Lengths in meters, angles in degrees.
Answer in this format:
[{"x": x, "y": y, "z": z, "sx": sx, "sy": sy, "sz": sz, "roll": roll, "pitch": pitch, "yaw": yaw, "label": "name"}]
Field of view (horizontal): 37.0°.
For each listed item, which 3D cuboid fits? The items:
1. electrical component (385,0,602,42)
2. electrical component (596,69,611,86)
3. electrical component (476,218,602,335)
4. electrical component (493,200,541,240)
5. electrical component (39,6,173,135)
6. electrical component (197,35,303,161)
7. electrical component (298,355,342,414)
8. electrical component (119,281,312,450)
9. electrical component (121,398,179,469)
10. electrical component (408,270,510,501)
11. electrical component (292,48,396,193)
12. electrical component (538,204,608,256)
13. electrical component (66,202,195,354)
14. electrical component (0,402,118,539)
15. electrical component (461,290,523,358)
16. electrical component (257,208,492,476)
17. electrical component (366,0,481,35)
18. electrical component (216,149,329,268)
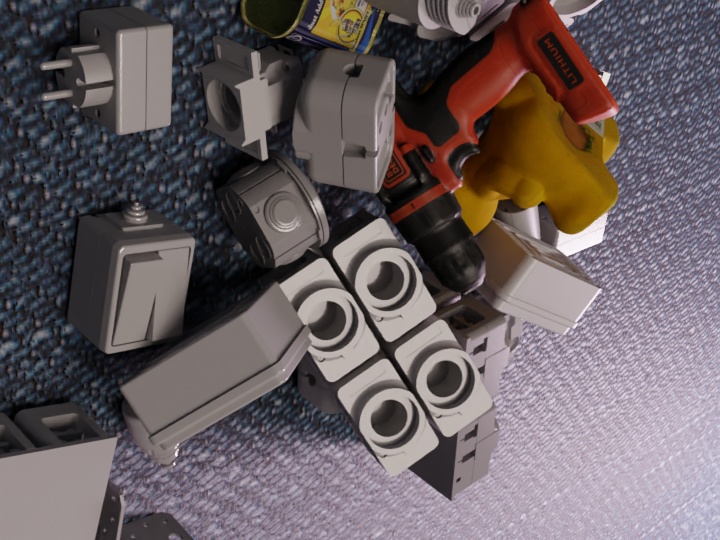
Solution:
[{"x": 0.108, "y": -0.223, "z": 0.815, "sx": 0.186, "sy": 0.060, "sz": 0.105, "roll": -1, "pitch": 154, "yaw": -47, "label": "electrical component"}, {"x": 0.170, "y": -0.133, "z": 0.979, "sx": 0.063, "sy": 0.078, "sz": 0.121, "roll": 11, "pitch": 107, "yaw": -27, "label": "electrical component"}, {"x": 0.156, "y": 0.008, "z": 0.993, "sx": 0.113, "sy": 0.078, "sz": 0.057, "roll": 21, "pitch": 110, "yaw": -40, "label": "electrical component"}, {"x": 0.152, "y": -0.038, "z": 1.040, "sx": 0.043, "sy": 0.043, "sz": 0.081, "roll": -38, "pitch": 137, "yaw": -23, "label": "electrical component"}, {"x": -0.159, "y": -0.119, "z": 0.652, "sx": 0.077, "sy": 0.047, "sz": 0.065, "roll": -18, "pitch": 127, "yaw": -39, "label": "electrical component"}, {"x": -0.073, "y": -0.123, "z": 0.746, "sx": 0.064, "sy": 0.042, "sz": 0.081, "roll": -32, "pitch": 135, "yaw": -34, "label": "electrical component"}, {"x": -0.007, "y": 0.083, "z": 0.942, "sx": 0.095, "sy": 0.054, "sz": 0.059, "roll": -23, "pitch": 130, "yaw": -36, "label": "electrical component"}, {"x": -0.099, "y": 0.065, "z": 0.761, "sx": 0.109, "sy": 0.056, "sz": 0.108, "roll": -31, "pitch": -174, "yaw": 12, "label": "electrical component"}, {"x": -0.155, "y": 0.122, "z": 0.820, "sx": 0.040, "sy": 0.040, "sz": 0.078, "roll": -33, "pitch": 135, "yaw": -28, "label": "electrical component"}, {"x": 0.075, "y": 0.105, "z": 1.003, "sx": 0.060, "sy": 0.105, "sz": 0.186, "roll": -24, "pitch": 131, "yaw": -35, "label": "electrical component"}, {"x": -0.011, "y": -0.104, "z": 0.747, "sx": 0.095, "sy": 0.059, "sz": 0.053, "roll": 89, "pitch": 16, "yaw": -52, "label": "electrical component"}, {"x": 0.208, "y": -0.060, "z": 1.082, "sx": 0.083, "sy": 0.047, "sz": 0.075, "roll": -20, "pitch": 128, "yaw": -38, "label": "electrical component"}, {"x": -0.153, "y": 0.002, "z": 0.727, "sx": 0.062, "sy": 0.061, "sz": 0.096, "roll": -10, "pitch": 121, "yaw": -43, "label": "electrical component"}, {"x": -0.248, "y": 0.189, "z": 0.750, "sx": 0.105, "sy": 0.060, "sz": 0.186, "roll": -4, "pitch": 117, "yaw": -46, "label": "electrical component"}, {"x": 0.130, "y": 0.055, "z": 1.068, "sx": 0.078, "sy": 0.058, "sz": 0.057, "roll": -27, "pitch": 129, "yaw": -33, "label": "electrical component"}, {"x": 0.015, "y": 0.059, "z": 0.861, "sx": 0.105, "sy": 0.060, "sz": 0.186, "roll": -34, "pitch": 107, "yaw": -8, "label": "electrical component"}, {"x": 0.046, "y": -0.184, "z": 0.713, "sx": 0.043, "sy": 0.081, "sz": 0.043, "roll": -32, "pitch": 138, "yaw": -35, "label": "electrical component"}, {"x": -0.063, "y": -0.043, "z": 0.780, "sx": 0.051, "sy": 0.080, "sz": 0.080, "roll": -34, "pitch": 136, "yaw": -20, "label": "electrical component"}]
